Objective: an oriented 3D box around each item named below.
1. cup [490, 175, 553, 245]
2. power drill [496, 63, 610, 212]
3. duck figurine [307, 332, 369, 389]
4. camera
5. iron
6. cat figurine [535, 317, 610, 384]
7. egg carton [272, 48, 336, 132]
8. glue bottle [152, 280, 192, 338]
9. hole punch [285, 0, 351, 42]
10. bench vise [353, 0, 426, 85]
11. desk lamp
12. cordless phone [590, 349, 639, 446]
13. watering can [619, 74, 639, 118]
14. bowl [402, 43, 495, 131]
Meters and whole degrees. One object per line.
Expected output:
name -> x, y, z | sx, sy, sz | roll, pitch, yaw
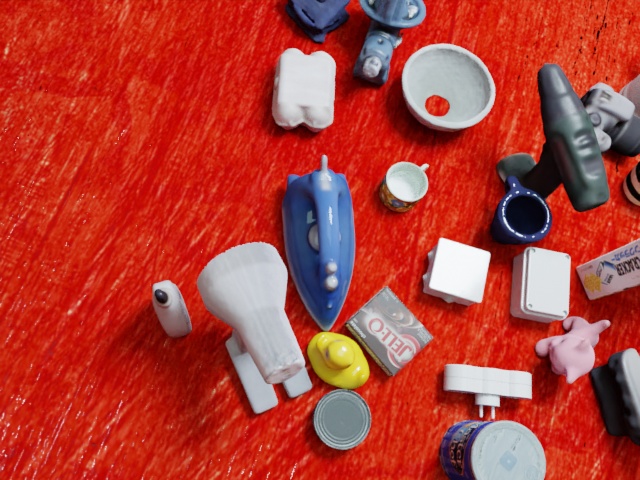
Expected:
cup -> 0.320, -0.040, 0.957 | 0.092, 0.095, 0.118 | -12, 75, -10
power drill -> 0.373, -0.140, 0.934 | 0.076, 0.208, 0.229 | -19, 76, -12
duck figurine -> 0.031, 0.178, 0.860 | 0.104, 0.086, 0.077 | 40, 73, 6
camera -> 0.519, -0.197, 1.026 | 0.137, 0.100, 0.143 | 30, 72, 2
iron -> 0.008, 0.003, 0.880 | 0.119, 0.141, 0.258 | -3, 74, -8
cat figurine -> 0.401, 0.168, 0.893 | 0.128, 0.117, 0.067 | -36, 80, -15
egg carton -> -0.028, -0.260, 0.993 | 0.107, 0.069, 0.150 | 4, 73, -6
glue bottle -> -0.214, 0.091, 0.809 | 0.037, 0.173, 0.078 | -18, 76, -12
hole punch -> -0.001, -0.436, 1.037 | 0.101, 0.091, 0.108 | -40, 82, -16
bench vise -> 0.128, -0.380, 0.969 | 0.121, 0.219, 0.207 | 1, 73, -7
desk lamp -> -0.080, 0.125, 0.795 | 0.118, 0.213, 0.203 | -23, 77, -13
cordless phone -> 0.503, 0.232, 0.851 | 0.094, 0.185, 0.147 | -13, 75, -10
watering can -> 0.627, -0.291, 1.019 | 0.101, 0.194, 0.173 | -19, 76, -12
bowl -> 0.218, -0.259, 1.021 | 0.167, 0.074, 0.167 | 2, 73, -6
